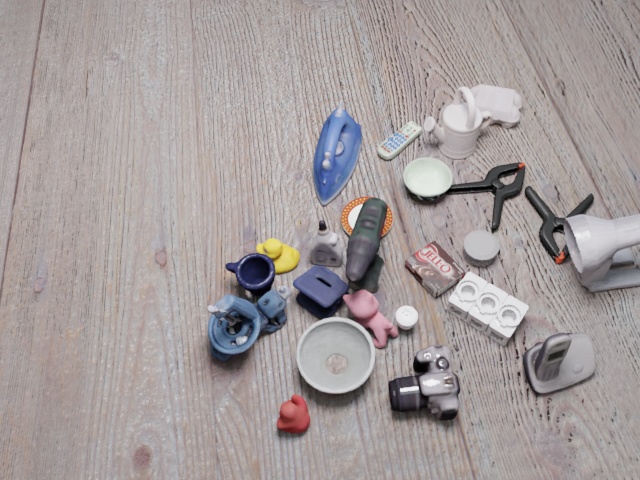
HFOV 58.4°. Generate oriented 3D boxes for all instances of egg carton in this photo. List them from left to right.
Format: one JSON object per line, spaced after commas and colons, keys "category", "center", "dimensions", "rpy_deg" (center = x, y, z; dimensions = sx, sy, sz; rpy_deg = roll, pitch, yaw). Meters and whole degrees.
{"category": "egg carton", "center": [0.470, -0.364, 1.555], "dimensions": [0.150, 0.069, 0.107], "rpy_deg": [12, 61, 11]}

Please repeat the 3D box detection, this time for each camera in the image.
{"category": "camera", "center": [0.208, 0.292, 1.168], "dimensions": [0.137, 0.101, 0.143], "rpy_deg": [-7, 59, 0]}

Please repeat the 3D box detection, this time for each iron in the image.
{"category": "iron", "center": [0.035, -0.229, 1.465], "dimensions": [0.118, 0.141, 0.258], "rpy_deg": [9, 60, 9]}

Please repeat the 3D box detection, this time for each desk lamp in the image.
{"category": "desk lamp", "center": [0.616, 0.019, 1.234], "dimensions": [0.203, 0.214, 0.118], "rpy_deg": [-8, 59, 0]}

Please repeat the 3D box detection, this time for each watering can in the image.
{"category": "watering can", "center": [0.353, -0.299, 1.453], "dimensions": [0.173, 0.194, 0.100], "rpy_deg": [-33, 62, -15]}

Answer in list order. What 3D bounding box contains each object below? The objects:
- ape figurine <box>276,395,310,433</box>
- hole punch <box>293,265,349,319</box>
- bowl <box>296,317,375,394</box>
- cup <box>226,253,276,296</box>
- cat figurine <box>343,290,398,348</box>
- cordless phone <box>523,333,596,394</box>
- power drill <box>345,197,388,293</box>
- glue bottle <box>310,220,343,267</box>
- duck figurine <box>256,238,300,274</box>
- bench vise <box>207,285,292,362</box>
{"category": "ape figurine", "center": [-0.057, 0.351, 1.157], "dimensions": [0.078, 0.092, 0.076], "rpy_deg": [-36, 63, -16]}
{"category": "hole punch", "center": [0.003, 0.108, 1.297], "dimensions": [0.108, 0.091, 0.101], "rpy_deg": [32, 67, 21]}
{"category": "bowl", "center": [0.035, 0.254, 1.218], "dimensions": [0.167, 0.075, 0.167], "rpy_deg": [-2, 59, 3]}
{"category": "cup", "center": [-0.155, 0.087, 1.318], "dimensions": [0.117, 0.095, 0.092], "rpy_deg": [10, 61, 10]}
{"category": "cat figurine", "center": [0.111, 0.160, 1.243], "dimensions": [0.067, 0.118, 0.127], "rpy_deg": [-41, 65, -18]}
{"category": "cordless phone", "center": [0.488, 0.226, 1.137], "dimensions": [0.147, 0.185, 0.094], "rpy_deg": [-19, 60, -7]}
{"category": "power drill", "center": [0.101, 0.032, 1.267], "dimensions": [0.075, 0.208, 0.230], "rpy_deg": [10, 61, 10]}
{"category": "glue bottle", "center": [0.012, 0.005, 1.310], "dimensions": [0.078, 0.173, 0.037], "rpy_deg": [6, 60, 8]}
{"category": "duck figurine", "center": [-0.102, 0.029, 1.354], "dimensions": [0.104, 0.086, 0.077], "rpy_deg": [3, 60, 6]}
{"category": "bench vise", "center": [-0.162, 0.147, 1.211], "dimensions": [0.121, 0.220, 0.208], "rpy_deg": [30, 66, 20]}
